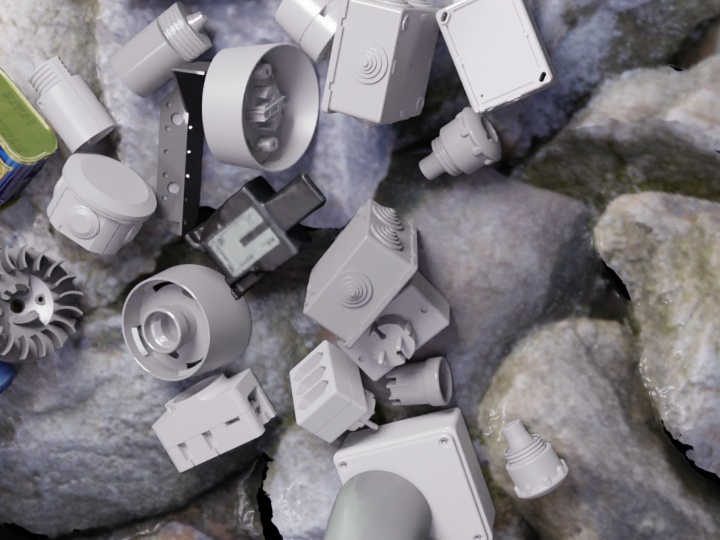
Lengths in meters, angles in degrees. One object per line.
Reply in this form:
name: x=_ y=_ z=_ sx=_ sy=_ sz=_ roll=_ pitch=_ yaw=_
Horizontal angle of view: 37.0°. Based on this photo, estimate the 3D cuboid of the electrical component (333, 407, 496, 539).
electrical component: x=0.048 y=0.184 z=0.912 sx=0.109 sy=0.056 sz=0.108 roll=-16 pitch=101 yaw=16

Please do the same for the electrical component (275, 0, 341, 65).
electrical component: x=-0.032 y=-0.194 z=0.823 sx=0.047 sy=0.055 sz=0.055 roll=43 pitch=110 yaw=2

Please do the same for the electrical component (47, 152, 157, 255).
electrical component: x=-0.214 y=-0.056 z=0.890 sx=0.080 sy=0.080 sz=0.051 roll=37 pitch=116 yaw=0

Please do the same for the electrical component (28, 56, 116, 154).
electrical component: x=-0.244 y=-0.141 z=0.891 sx=0.043 sy=0.043 sz=0.081 roll=-33 pitch=96 yaw=19

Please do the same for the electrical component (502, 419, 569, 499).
electrical component: x=0.140 y=0.154 z=0.890 sx=0.048 sy=0.048 sz=0.062 roll=-29 pitch=91 yaw=19

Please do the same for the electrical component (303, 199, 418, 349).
electrical component: x=0.000 y=0.000 z=0.848 sx=0.048 sy=0.099 sz=0.099 roll=35 pitch=111 yaw=-12

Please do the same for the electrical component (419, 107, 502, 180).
electrical component: x=0.075 y=-0.093 z=0.834 sx=0.062 sy=0.048 sz=0.048 roll=-32 pitch=97 yaw=26

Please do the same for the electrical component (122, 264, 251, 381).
electrical component: x=-0.152 y=0.046 z=0.926 sx=0.099 sy=0.064 sz=0.099 roll=5 pitch=103 yaw=25

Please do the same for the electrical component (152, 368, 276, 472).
electrical component: x=-0.129 y=0.127 z=0.938 sx=0.089 sy=0.050 sz=0.055 roll=-27 pitch=99 yaw=18

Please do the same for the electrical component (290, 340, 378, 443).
electrical component: x=-0.014 y=0.110 z=0.904 sx=0.077 sy=0.065 sz=0.047 roll=35 pitch=113 yaw=-30

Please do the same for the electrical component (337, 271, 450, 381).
electrical component: x=0.026 y=0.052 z=0.865 sx=0.083 sy=0.075 sz=0.047 roll=-40 pitch=104 yaw=19

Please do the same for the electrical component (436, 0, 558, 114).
electrical component: x=0.101 y=-0.170 z=0.800 sx=0.062 sy=0.061 sz=0.096 roll=-22 pitch=92 yaw=17

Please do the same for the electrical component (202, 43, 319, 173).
electrical component: x=-0.078 y=-0.126 z=0.833 sx=0.064 sy=0.099 sz=0.099 roll=5 pitch=107 yaw=18

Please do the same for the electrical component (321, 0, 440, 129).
electrical component: x=0.019 y=-0.157 z=0.799 sx=0.048 sy=0.100 sz=0.099 roll=19 pitch=109 yaw=20

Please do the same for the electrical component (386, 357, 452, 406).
electrical component: x=0.049 y=0.094 z=0.895 sx=0.046 sy=0.040 sz=0.040 roll=-7 pitch=104 yaw=21

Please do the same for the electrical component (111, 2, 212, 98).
electrical component: x=-0.155 y=-0.179 z=0.860 sx=0.081 sy=0.043 sz=0.043 roll=-33 pitch=96 yaw=19
